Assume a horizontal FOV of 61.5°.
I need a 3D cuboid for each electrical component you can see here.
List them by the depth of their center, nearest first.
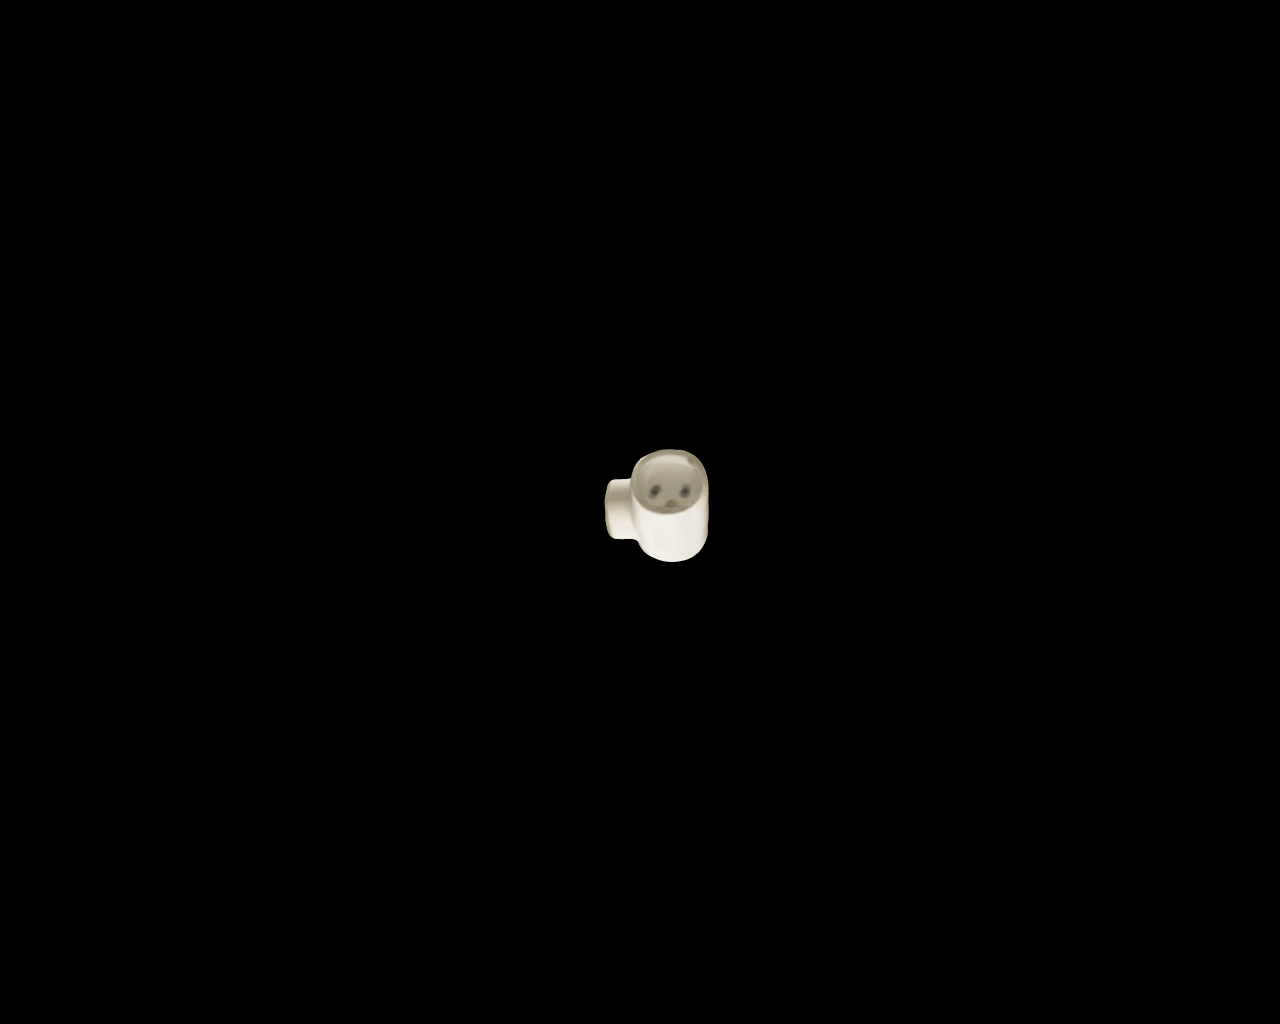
[{"bbox_3d":[0.001,-0.003,0.650,0.079,0.043,0.077,-1,-23,3],"label":"electrical component"}]
